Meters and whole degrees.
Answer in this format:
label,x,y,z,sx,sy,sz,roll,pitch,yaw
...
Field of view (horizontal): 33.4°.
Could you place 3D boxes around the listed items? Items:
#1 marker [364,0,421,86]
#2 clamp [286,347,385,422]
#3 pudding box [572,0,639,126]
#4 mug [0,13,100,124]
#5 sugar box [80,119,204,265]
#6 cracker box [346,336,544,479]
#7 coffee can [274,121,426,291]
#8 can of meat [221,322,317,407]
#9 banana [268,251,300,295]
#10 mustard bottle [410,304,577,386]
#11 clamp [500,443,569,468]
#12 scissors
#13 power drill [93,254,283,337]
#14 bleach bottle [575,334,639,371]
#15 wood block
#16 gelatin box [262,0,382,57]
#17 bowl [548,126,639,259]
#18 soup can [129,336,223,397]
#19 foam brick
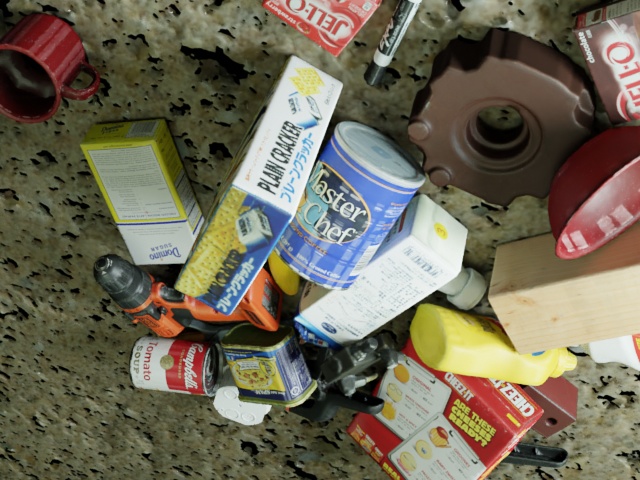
label,x,y,z,sx,sy,sz,roll,pitch,yaw
marker,0.069,-0.194,1.009,0.020,0.020,0.121,24,133,-3
clamp,0.005,0.168,1.316,0.172,0.039,0.120,-25,78,49
pudding box,0.286,-0.163,0.949,0.090,0.039,0.113,-14,124,28
mug,-0.283,-0.177,1.098,0.117,0.081,0.093,17,133,4
sugar box,-0.192,-0.051,1.204,0.093,0.048,0.176,-1,132,19
cracker box,0.143,0.215,1.265,0.164,0.071,0.214,45,135,18
coffee can,0.027,-0.034,1.079,0.102,0.102,0.140,29,114,-8
can of meat,-0.064,0.149,1.289,0.102,0.057,0.084,0,119,37
banana,-0.023,-0.010,1.186,0.069,0.037,0.198,28,132,-4
mustard bottle,0.200,0.121,1.178,0.191,0.096,0.058,13,109,-22
clamp,0.195,0.260,1.344,0.164,0.036,0.210,40,132,-7
scissors,-0.111,0.131,1.353,0.202,0.016,0.096,0,131,19
power drill,-0.150,0.062,1.244,0.188,0.057,0.184,-1,156,21
bleach bottle,0.388,0.113,1.141,0.251,0.068,0.102,2,129,20
wood block,0.289,0.041,1.091,0.206,0.090,0.090,-15,124,28
gelatin box,0.002,-0.225,0.997,0.089,0.030,0.073,34,132,-12
bowl,0.269,-0.055,0.998,0.055,0.161,0.162,53,138,25
soup can,-0.180,0.158,1.340,0.102,0.068,0.068,4,131,15
foam brick,0.257,0.183,1.251,0.078,0.051,0.053,36,131,-13
